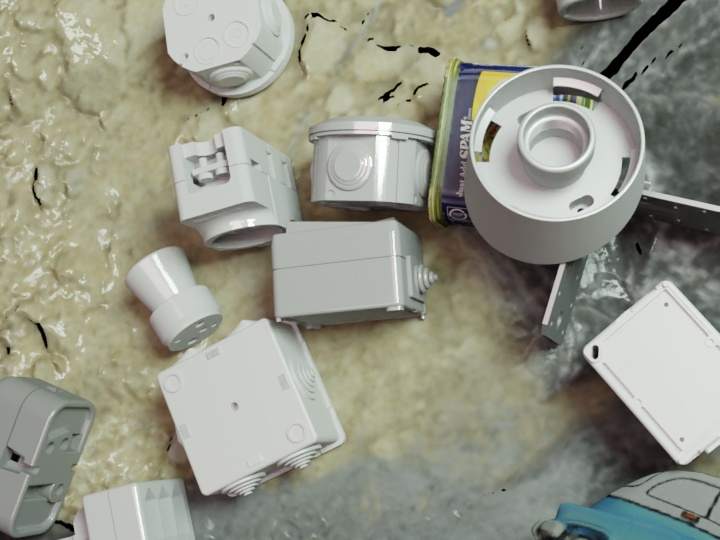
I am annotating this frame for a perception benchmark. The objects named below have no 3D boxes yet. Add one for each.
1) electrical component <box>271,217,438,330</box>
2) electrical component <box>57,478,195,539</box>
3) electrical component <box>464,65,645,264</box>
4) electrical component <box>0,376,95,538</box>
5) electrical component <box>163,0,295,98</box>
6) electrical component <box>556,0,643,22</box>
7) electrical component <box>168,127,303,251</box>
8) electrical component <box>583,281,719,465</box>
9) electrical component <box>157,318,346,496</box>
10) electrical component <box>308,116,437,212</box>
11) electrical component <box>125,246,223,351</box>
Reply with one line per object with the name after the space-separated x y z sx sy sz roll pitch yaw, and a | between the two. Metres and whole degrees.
0.000 0.000 0.659 0.096 0.062 0.061 -6 80 17 | electrical component
-0.156 0.165 0.684 0.077 0.066 0.047 -17 77 15 | electrical component
0.104 -0.058 0.580 0.099 0.064 0.099 -3 71 8 | electrical component
-0.227 0.122 0.719 0.059 0.054 0.095 20 89 19 | electrical component
-0.088 -0.159 0.716 0.080 0.051 0.080 -3 82 18 | electrical component
0.142 -0.179 0.643 0.055 0.055 0.047 -6 84 17 | electrical component
-0.076 -0.047 0.675 0.050 0.089 0.055 -15 78 15 | electrical component
0.179 0.062 0.593 0.062 0.061 0.096 -42 72 8 | electrical component
-0.070 0.086 0.676 0.100 0.048 0.099 -28 75 12 | electrical component
0.008 -0.064 0.657 0.080 0.080 0.051 2 88 18 | electrical component
-0.121 0.019 0.704 0.045 0.045 0.055 -38 73 10 | electrical component
